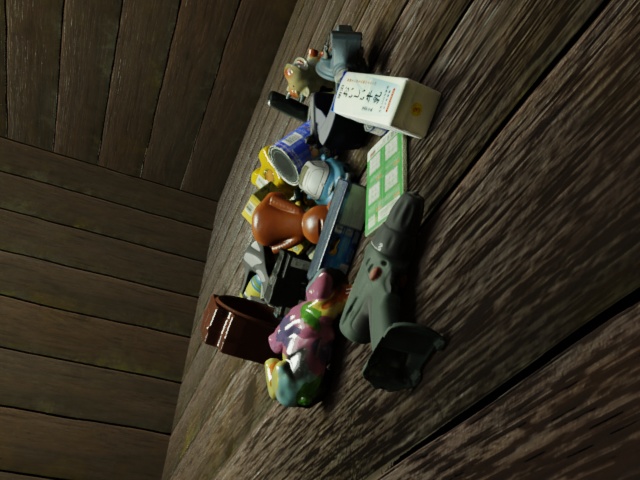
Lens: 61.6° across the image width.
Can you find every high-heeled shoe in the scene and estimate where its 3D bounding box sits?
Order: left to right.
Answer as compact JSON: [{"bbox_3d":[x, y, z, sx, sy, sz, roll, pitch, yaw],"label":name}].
[{"bbox_3d":[-0.086,0.078,1.189,0.249,0.086,0.145,15,76,37],"label":"high-heeled shoe"}]

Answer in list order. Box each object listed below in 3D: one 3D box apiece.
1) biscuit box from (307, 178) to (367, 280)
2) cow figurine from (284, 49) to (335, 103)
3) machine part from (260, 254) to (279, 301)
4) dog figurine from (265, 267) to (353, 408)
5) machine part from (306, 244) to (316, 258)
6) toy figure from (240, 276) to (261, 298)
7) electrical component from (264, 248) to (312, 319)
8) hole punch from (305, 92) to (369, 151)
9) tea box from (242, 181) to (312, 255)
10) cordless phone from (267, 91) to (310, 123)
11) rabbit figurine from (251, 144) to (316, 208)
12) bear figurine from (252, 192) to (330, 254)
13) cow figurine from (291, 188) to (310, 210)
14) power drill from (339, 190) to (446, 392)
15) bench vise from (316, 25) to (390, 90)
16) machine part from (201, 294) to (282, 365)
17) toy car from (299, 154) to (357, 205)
[{"bbox_3d":[0.036,-0.007,0.987,0.063,0.059,0.202,-139,67,-70],"label":"biscuit box"},{"bbox_3d":[-0.008,-0.388,1.292,0.086,0.195,0.127,26,109,40],"label":"cow figurine"},{"bbox_3d":[-0.100,0.064,1.298,0.079,0.079,0.243,142,132,-64],"label":"machine part"},{"bbox_3d":[-0.004,0.151,0.891,0.192,0.108,0.219,-92,27,-50],"label":"dog figurine"},{"bbox_3d":[-0.002,-0.003,1.155,0.084,0.039,0.139,120,159,-62],"label":"machine part"},{"bbox_3d":[-0.157,0.118,1.446,0.180,0.089,0.082,121,165,-47],"label":"toy figure"},{"bbox_3d":[-0.044,0.094,1.053,0.058,0.115,0.134,-153,81,-75],"label":"electrical component"},{"bbox_3d":[0.047,-0.236,1.066,0.092,0.142,0.115,7,100,48],"label":"hole punch"},{"bbox_3d":[-0.090,-0.039,1.233,0.068,0.169,0.098,-42,-3,-35],"label":"tea box"},{"bbox_3d":[-0.046,-0.290,1.313,0.088,0.184,0.146,-44,33,52],"label":"cordless phone"},{"bbox_3d":[-0.054,-0.161,1.304,0.163,0.173,0.121,39,127,27],"label":"rabbit figurine"},{"bbox_3d":[-0.034,-0.038,1.090,0.132,0.196,0.120,-41,-54,-69],"label":"bear figurine"},{"bbox_3d":[-0.055,-0.108,1.383,0.098,0.068,0.167,-53,26,36],"label":"cow figurine"},{"bbox_3d":[0.092,0.072,0.695,0.207,0.086,0.231,-106,34,-55],"label":"power drill"},{"bbox_3d":[0.054,-0.352,1.185,0.224,0.129,0.240,-105,13,-45],"label":"bench vise"},{"bbox_3d":[-0.145,0.187,1.140,0.201,0.201,0.087,-155,86,-74],"label":"machine part"},{"bbox_3d":[0.007,-0.118,1.120,0.162,0.103,0.109,-118,46,-70],"label":"toy car"}]
